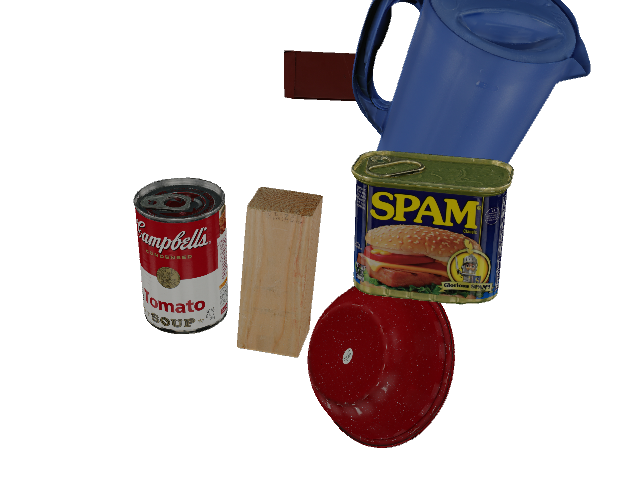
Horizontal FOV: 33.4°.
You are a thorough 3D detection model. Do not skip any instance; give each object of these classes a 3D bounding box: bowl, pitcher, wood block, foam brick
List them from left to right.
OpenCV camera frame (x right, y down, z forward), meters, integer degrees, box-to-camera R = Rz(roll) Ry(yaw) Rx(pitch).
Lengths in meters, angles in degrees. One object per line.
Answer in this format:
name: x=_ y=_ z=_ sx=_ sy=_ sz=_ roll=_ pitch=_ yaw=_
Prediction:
wood block: x=-0.056 y=0.042 z=1.455 sx=0.090 sy=0.206 sz=0.090 roll=9 pitch=22 yaw=6
foam brick: x=0.003 y=-0.178 z=1.156 sx=0.078 sy=0.051 sz=0.053 roll=0 pitch=11 yaw=-14
bowl: x=0.040 y=0.105 z=0.965 sx=0.162 sy=0.162 sz=0.055 roll=0 pitch=-10 yaw=43
pitcher: x=0.111 y=-0.114 z=0.944 sx=0.144 sy=0.149 sz=0.243 roll=-10 pitch=-38 yaw=-28

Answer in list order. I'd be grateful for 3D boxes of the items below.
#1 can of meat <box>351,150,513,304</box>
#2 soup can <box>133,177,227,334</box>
can of meat: x=0.071 y=-0.008 z=0.699 sx=0.102 sy=0.084 sz=0.057 roll=6 pitch=24 yaw=12
soup can: x=-0.106 y=0.012 z=0.817 sx=0.068 sy=0.102 sz=0.068 roll=1 pitch=30 yaw=-1
